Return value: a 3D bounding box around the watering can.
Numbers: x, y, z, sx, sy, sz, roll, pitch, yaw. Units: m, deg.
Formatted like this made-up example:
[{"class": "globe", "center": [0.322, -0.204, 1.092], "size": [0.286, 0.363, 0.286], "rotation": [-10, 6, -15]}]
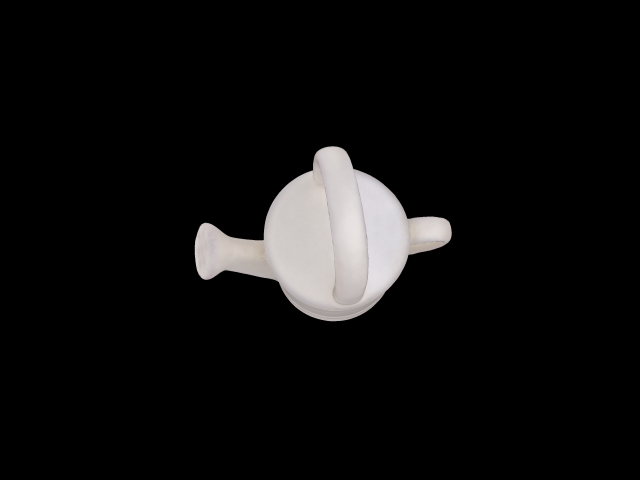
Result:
[{"class": "watering can", "center": [0.004, 0.004, 0.400], "size": [0.173, 0.194, 0.101], "rotation": [-28, 79, -5]}]
